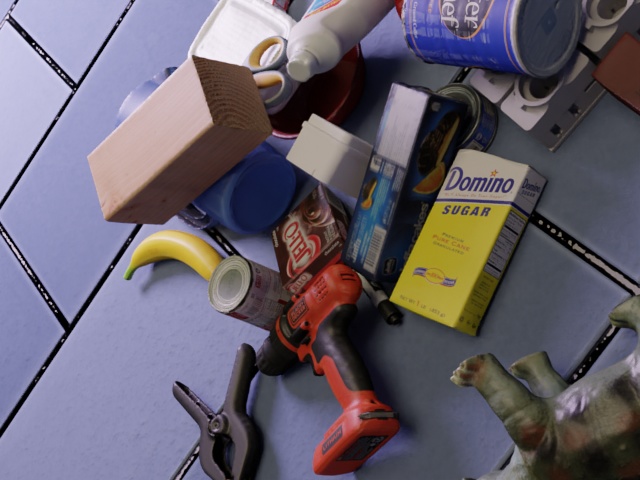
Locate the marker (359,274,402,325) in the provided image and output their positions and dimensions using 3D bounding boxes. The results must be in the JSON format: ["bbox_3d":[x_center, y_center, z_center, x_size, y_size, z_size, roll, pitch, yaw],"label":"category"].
[{"bbox_3d":[0.053,0.049,1.151,0.020,0.020,0.121,-49,47,14],"label":"marker"}]

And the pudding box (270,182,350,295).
[{"bbox_3d":[-0.008,0.001,1.194,0.090,0.039,0.113,-44,29,18],"label":"pudding box"}]

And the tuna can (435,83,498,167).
[{"bbox_3d":[0.144,-0.123,1.137,0.086,0.033,0.086,-19,60,35],"label":"tuna can"}]

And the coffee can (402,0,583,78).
[{"bbox_3d":[0.164,-0.214,1.025,0.141,0.102,0.103,17,83,45],"label":"coffee can"}]

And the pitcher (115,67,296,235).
[{"bbox_3d":[-0.141,-0.094,1.327,0.145,0.149,0.243,-48,48,-6],"label":"pitcher"}]

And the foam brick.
[{"bbox_3d":[0.303,-0.145,0.993,0.053,0.051,0.078,-50,46,14],"label":"foam brick"}]

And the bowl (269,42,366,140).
[{"bbox_3d":[0.000,-0.185,1.279,0.162,0.055,0.162,-19,60,35],"label":"bowl"}]

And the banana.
[{"bbox_3d":[-0.179,0.022,1.363,0.198,0.037,0.069,2,90,44],"label":"banana"}]

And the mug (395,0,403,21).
[{"bbox_3d":[0.136,-0.267,1.176,0.082,0.093,0.117,-38,35,29],"label":"mug"}]

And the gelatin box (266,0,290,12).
[{"bbox_3d":[-0.076,-0.310,1.421,0.073,0.030,0.089,-3,69,42],"label":"gelatin box"}]

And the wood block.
[{"bbox_3d":[-0.160,-0.106,1.196,0.206,0.090,0.091,-36,64,36],"label":"wood block"}]

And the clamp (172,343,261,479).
[{"bbox_3d":[-0.117,0.212,1.216,0.120,0.039,0.171,-26,56,33],"label":"clamp"}]

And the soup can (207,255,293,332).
[{"bbox_3d":[-0.067,0.063,1.194,0.069,0.102,0.068,-18,60,35],"label":"soup can"}]

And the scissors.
[{"bbox_3d":[-0.103,-0.190,1.233,0.202,0.016,0.096,9,77,42],"label":"scissors"}]

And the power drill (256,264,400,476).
[{"bbox_3d":[0.002,0.145,1.111,0.185,0.057,0.188,-51,48,41],"label":"power drill"}]

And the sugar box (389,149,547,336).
[{"bbox_3d":[0.147,0.000,1.071,0.093,0.048,0.176,21,87,45],"label":"sugar box"}]

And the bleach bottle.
[{"bbox_3d":[0.038,-0.263,1.195,0.103,0.068,0.250,-6,39,40],"label":"bleach bottle"}]
